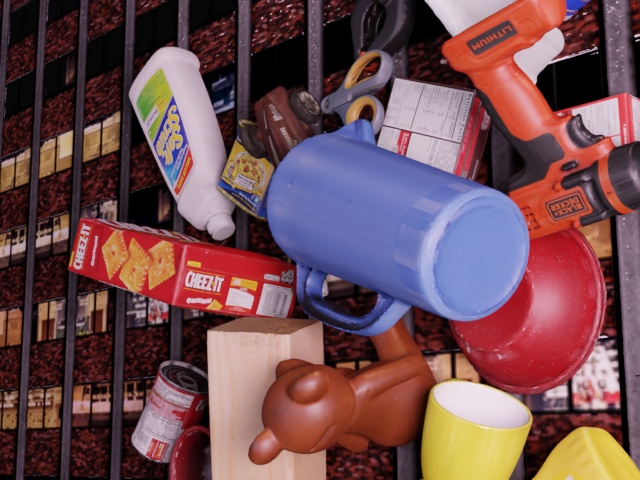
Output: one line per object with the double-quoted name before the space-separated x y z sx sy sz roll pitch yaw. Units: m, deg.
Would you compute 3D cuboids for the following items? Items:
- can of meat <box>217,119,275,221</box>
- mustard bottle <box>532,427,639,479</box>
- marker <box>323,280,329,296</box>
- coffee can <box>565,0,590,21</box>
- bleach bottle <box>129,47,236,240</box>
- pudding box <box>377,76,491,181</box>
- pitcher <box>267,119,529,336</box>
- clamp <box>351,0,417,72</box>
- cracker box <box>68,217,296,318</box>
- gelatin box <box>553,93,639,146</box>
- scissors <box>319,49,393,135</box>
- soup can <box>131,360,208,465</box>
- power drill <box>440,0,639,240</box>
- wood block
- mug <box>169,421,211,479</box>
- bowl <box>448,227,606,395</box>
"can of meat" -0.062 -0.075 1.188 0.102 0.057 0.084 37 111 44
"mustard bottle" 0.180 0.244 0.864 0.192 0.058 0.096 -50 50 28
"marker" -0.007 0.001 1.141 0.020 0.020 0.121 -24 65 42
"coffee can" 0.227 -0.264 0.879 0.141 0.102 0.103 -37 57 37
"bleach bottle" -0.154 -0.111 1.291 0.103 0.067 0.251 -46 55 31
"pudding box" 0.109 -0.105 1.024 0.114 0.039 0.090 21 97 46
"pitcher" 0.062 -0.002 0.924 0.243 0.144 0.149 24 141 57
"clamp" 0.081 -0.253 1.082 0.120 0.039 0.171 24 107 51
"cracker box" -0.152 0.030 1.184 0.214 0.163 0.072 14 91 47
"gelatin box" 0.228 -0.076 0.896 0.089 0.030 0.073 -12 75 44
"scissors" 0.016 -0.127 1.115 0.202 0.016 0.096 -35 52 52
"soup can" -0.173 0.201 1.244 0.069 0.068 0.102 39 111 44
"power drill" 0.191 -0.101 0.827 0.185 0.057 0.187 -22 98 42
"wood block" -0.051 0.185 1.052 0.090 0.090 0.206 1 96 21
"mug" -0.101 0.236 1.150 0.093 0.081 0.117 4 85 47
"bowl" 0.163 0.052 0.923 0.162 0.055 0.162 -11 75 46
